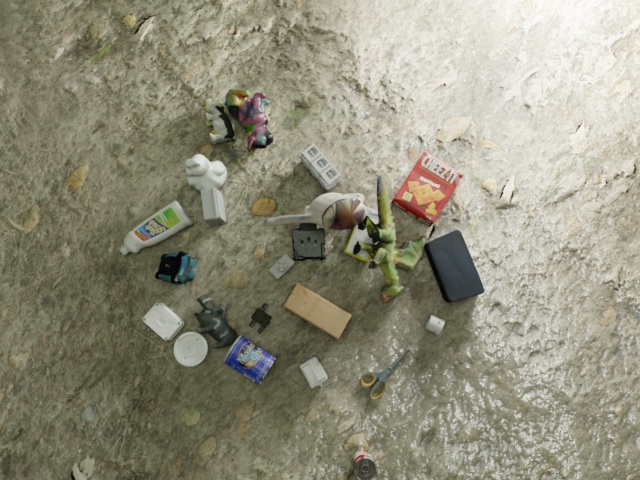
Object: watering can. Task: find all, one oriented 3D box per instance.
[{"bbox_3d":[0.005,-0.086,1.699,0.350,0.226,0.102,-20,109,-19],"label":"watering can"}]

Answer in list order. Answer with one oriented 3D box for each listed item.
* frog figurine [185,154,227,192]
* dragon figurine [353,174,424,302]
[{"bbox_3d":[-0.390,-0.229,1.758,0.137,0.158,0.123,-15,82,-4],"label":"frog figurine"},{"bbox_3d":[0.252,0.004,1.740,0.241,0.122,0.413,18,82,-30],"label":"dragon figurine"}]
